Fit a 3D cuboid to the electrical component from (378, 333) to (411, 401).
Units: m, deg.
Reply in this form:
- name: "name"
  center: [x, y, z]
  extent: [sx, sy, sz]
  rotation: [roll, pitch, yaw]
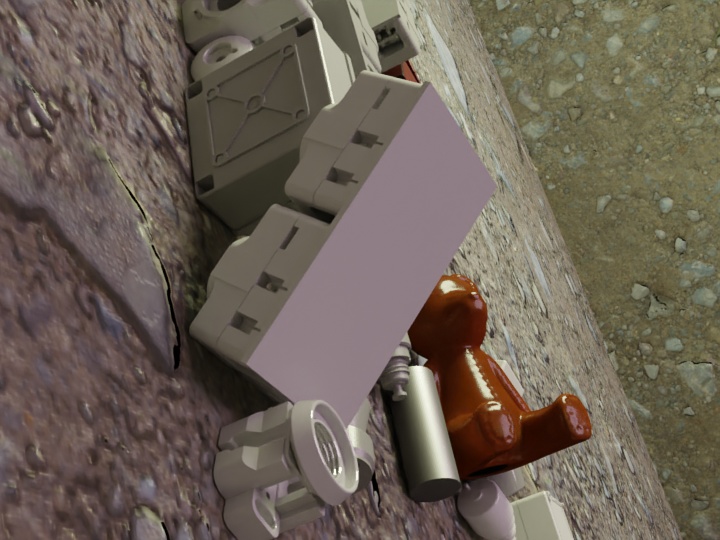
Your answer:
- name: "electrical component"
  center: [0.021, 0.066, 0.853]
  extent: [0.040, 0.040, 0.078]
  rotation: [40, 30, -59]

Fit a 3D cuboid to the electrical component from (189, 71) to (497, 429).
- name: "electrical component"
  center: [-0.008, -0.011, 0.632]
  extent: [0.060, 0.186, 0.105]
  rotation: [22, -17, 39]

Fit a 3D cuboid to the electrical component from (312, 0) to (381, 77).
- name: "electrical component"
  center: [-0.035, -0.142, 0.850]
  extent: [0.060, 0.105, 0.186]
  rotation: [45, 26, -53]

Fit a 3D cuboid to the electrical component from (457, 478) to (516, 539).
- name: "electrical component"
  center: [0.116, 0.217, 0.944]
  extent: [0.078, 0.040, 0.040]
  rotation: [55, 19, -35]

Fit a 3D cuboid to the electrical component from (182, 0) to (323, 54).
- name: "electrical component"
  center: [-0.082, -0.189, 0.794]
  extent: [0.055, 0.089, 0.050]
  rotation: [48, 24, -49]

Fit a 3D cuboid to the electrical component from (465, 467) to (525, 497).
- name: "electrical component"
  center: [0.121, 0.183, 0.988]
  extent: [0.055, 0.055, 0.047]
  rotation: [-11, 82, -74]

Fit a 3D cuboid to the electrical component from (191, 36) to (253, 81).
- name: "electrical component"
  center: [-0.090, -0.134, 0.776]
  extent: [0.062, 0.048, 0.048]
  rotation: [60, 15, -47]

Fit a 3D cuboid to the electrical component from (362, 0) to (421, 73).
- name: "electrical component"
  center: [0.001, -0.275, 1.171]
  extent: [0.060, 0.105, 0.186]
  rotation: [54, 19, -37]

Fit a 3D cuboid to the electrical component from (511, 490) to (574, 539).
- name: "electrical component"
  center: [0.170, 0.266, 1.013]
  extent: [0.062, 0.061, 0.096]
  rotation: [42, 28, -56]

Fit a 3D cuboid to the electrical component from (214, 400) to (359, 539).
- name: "electrical component"
  center: [-0.037, 0.103, 0.569]
  extent: [0.058, 0.057, 0.078]
  rotation: [58, 18, -28]

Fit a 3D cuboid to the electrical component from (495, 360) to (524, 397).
- name: "electrical component"
  center: [0.107, 0.128, 1.016]
  extent: [0.047, 0.066, 0.076]
  rotation: [56, 47, -33]

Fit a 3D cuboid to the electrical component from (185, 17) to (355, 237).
- name: "electrical component"
  center: [-0.055, -0.094, 0.709]
  extent: [0.056, 0.109, 0.108]
  rotation: [44, 26, -48]

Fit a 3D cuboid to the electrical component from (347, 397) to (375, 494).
- name: "electrical component"
  center: [-0.014, 0.106, 0.666]
  extent: [0.045, 0.045, 0.055]
  rotation: [54, 20, -37]
